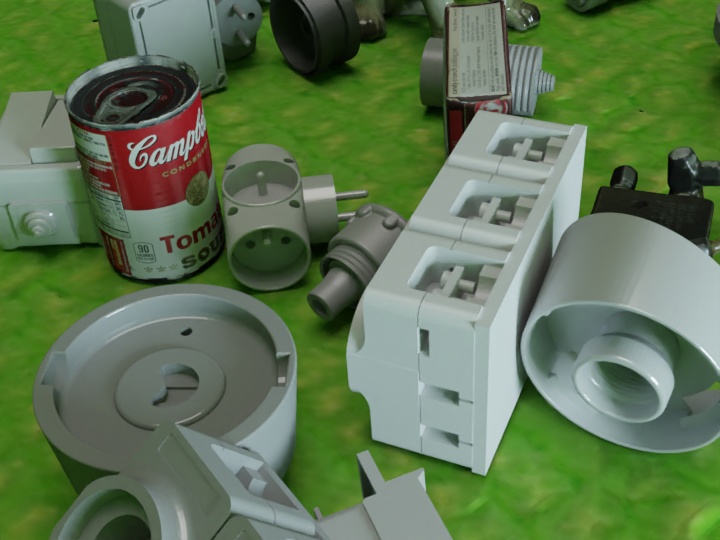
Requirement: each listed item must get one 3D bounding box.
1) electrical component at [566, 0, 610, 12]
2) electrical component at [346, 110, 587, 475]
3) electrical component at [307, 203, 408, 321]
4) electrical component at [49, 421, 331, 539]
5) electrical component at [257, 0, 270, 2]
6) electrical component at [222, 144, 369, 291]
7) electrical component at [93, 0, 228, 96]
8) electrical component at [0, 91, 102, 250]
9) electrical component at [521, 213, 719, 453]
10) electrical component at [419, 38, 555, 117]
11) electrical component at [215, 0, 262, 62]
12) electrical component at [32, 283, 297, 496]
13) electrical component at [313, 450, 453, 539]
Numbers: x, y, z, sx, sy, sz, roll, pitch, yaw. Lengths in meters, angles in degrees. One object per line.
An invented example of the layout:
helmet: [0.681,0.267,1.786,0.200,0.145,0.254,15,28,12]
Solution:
electrical component: [0.180,-0.215,0.785,0.065,0.044,0.044,-27,45,-18]
electrical component: [0.053,0.004,0.497,0.062,0.089,0.150,13,43,20]
electrical component: [0.000,0.000,0.542,0.048,0.048,0.062,27,56,32]
electrical component: [-0.040,0.130,0.344,0.089,0.062,0.150,-52,49,4]
electrical component: [-0.087,-0.224,0.817,0.079,0.043,0.077,10,42,16]
electrical component: [-0.033,-0.032,0.582,0.079,0.044,0.077,-7,40,-4]
electrical component: [-0.134,-0.161,0.704,0.062,0.096,0.061,-31,47,-28]
electrical component: [-0.175,-0.057,0.611,0.062,0.061,0.096,-2,40,2]
electrical component: [0.119,0.028,0.458,0.099,0.099,0.064,18,51,24]
electrical component: [0.082,-0.121,0.679,0.081,0.043,0.043,8,42,15]
electrical component: [-0.091,-0.179,0.737,0.043,0.077,0.079,-19,42,-17]
electrical component: [-0.078,0.063,0.460,0.108,0.060,0.108,-3,40,2]
electrical component: [0.006,0.115,0.407,0.064,0.042,0.081,-19,41,-12]
